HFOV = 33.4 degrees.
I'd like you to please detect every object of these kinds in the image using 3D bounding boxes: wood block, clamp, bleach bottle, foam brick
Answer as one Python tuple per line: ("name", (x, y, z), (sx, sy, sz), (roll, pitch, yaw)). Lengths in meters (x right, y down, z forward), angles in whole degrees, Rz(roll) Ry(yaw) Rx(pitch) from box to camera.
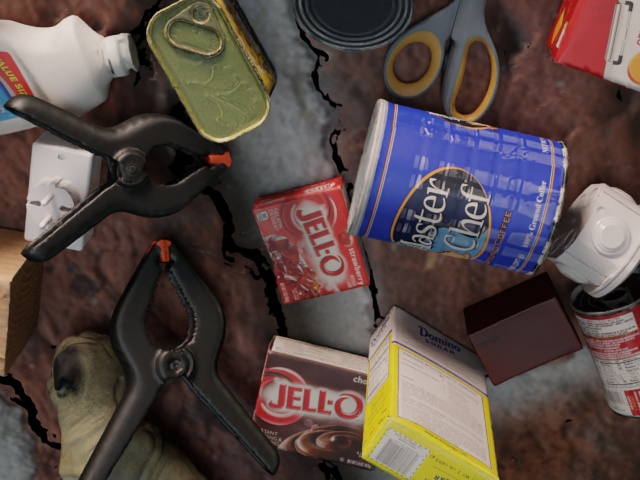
("wood block", (-0.337, 0.032, 0.858), (0.206, 0.090, 0.091), (11, 114, -1))
("clamp", (-0.128, 0.107, 0.856), (0.164, 0.036, 0.210), (-12, 91, -21))
("clamp", (-0.152, -0.062, 0.795), (0.171, 0.039, 0.120), (-19, 110, -27))
("bleach bottle", (-0.263, -0.127, 0.803), (0.251, 0.068, 0.102), (-10, 111, 6))
("foam brick", (0.161, 0.071, 0.855), (0.078, 0.051, 0.053), (-25, 107, 13))

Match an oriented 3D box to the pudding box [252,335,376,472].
("pudding box", (0.003, 0.138, 0.901), (0.113, 0.039, 0.090), (12, 113, 0))

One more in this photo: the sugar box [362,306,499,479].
("sugar box", (0.082, 0.125, 0.816), (0.093, 0.176, 0.048), (31, 109, -7))

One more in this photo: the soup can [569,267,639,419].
("soup can", (0.245, 0.081, 0.844), (0.068, 0.068, 0.102), (-20, 110, 12))

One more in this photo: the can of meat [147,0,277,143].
("can of meat", (-0.074, -0.132, 0.773), (0.057, 0.084, 0.102), (-25, 108, 13))

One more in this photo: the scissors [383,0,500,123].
("scissors", (0.095, -0.182, 0.776), (0.096, 0.016, 0.202), (1, 112, 4))

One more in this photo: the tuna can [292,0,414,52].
("tuna can", (0.024, -0.176, 0.755), (0.086, 0.033, 0.086), (4, 144, 3))

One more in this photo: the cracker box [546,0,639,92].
("cracker box", (0.288, -0.170, 0.737), (0.213, 0.072, 0.164), (19, 111, -2))

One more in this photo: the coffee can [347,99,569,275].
("coffee can", (0.099, -0.039, 0.788), (0.140, 0.102, 0.103), (13, 113, -1))

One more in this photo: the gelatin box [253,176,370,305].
("gelatin box", (-0.006, 0.001, 0.851), (0.073, 0.030, 0.089), (-13, 111, 9))
